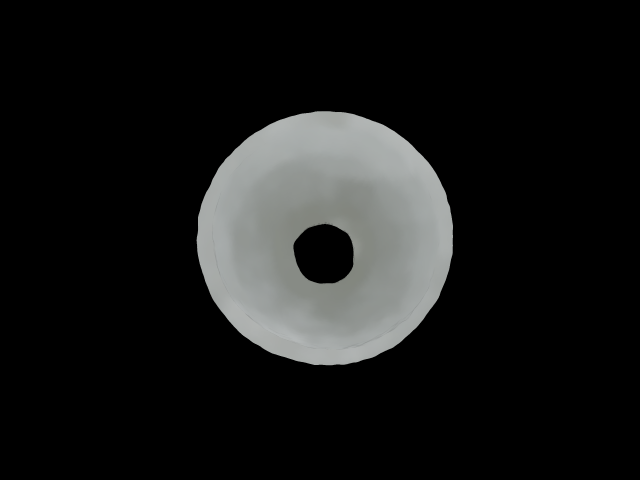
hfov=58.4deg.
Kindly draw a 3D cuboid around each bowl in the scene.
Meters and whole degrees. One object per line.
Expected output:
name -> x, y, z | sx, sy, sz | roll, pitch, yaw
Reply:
bowl -> 0.004, 0.001, 0.400 | 0.167, 0.075, 0.167 | 0, 78, 0
